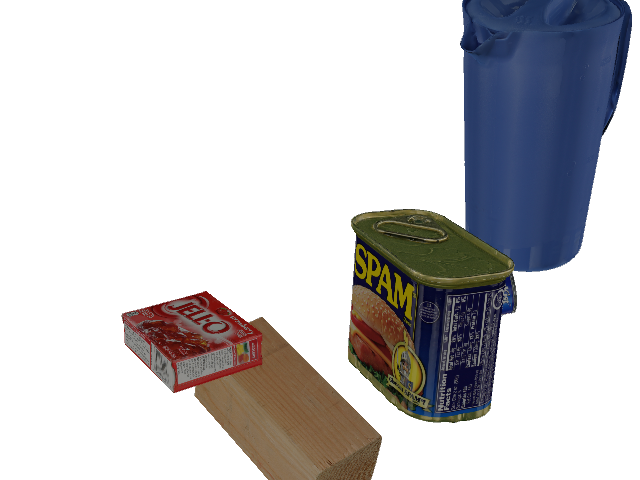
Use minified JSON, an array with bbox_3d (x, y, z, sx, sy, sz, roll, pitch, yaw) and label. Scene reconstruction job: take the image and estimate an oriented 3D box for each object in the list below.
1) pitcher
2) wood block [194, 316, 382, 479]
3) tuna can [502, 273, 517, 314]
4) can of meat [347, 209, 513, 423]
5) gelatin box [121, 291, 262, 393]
[{"bbox_3d":[0.197,-0.102,0.949,0.149,0.243,0.145,3,32,8],"label":"pitcher"},{"bbox_3d":[-0.039,0.190,1.155,0.090,0.090,0.206,-23,50,-33],"label":"wood block"},{"bbox_3d":[0.168,0.036,1.082,0.033,0.086,0.086,-15,1,-4],"label":"tuna can"},{"bbox_3d":[0.054,0.039,0.573,0.057,0.084,0.102,-6,22,-23],"label":"can of meat"},{"bbox_3d":[-0.095,0.072,0.785,0.073,0.030,0.089,-14,27,-30],"label":"gelatin box"}]
